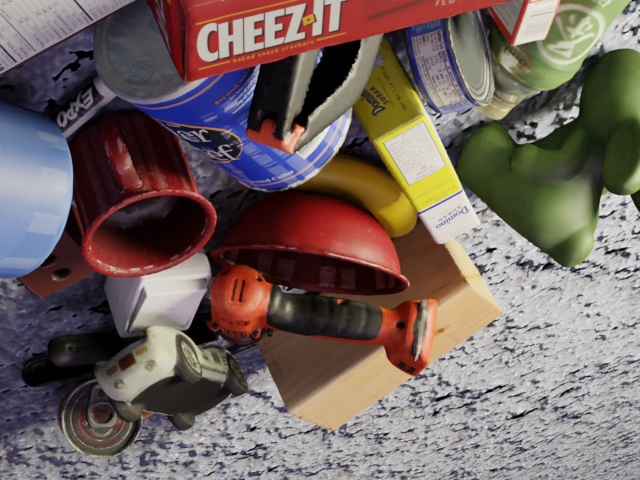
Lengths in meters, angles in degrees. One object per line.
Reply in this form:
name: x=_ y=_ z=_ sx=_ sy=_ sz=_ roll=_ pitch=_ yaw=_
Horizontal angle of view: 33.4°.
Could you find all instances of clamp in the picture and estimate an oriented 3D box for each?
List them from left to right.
clamp: x=-0.175 y=0.095 z=0.930 sx=0.171 sy=0.039 sz=0.120 roll=-6 pitch=171 yaw=-37
clamp: x=0.016 y=-0.147 z=0.610 sx=0.210 sy=0.036 sz=0.164 roll=-58 pitch=149 yaw=-20

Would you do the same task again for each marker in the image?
marker: x=-0.154 y=-0.087 z=0.694 sx=0.121 sy=0.020 sz=0.020 roll=-35 pitch=147 yaw=18

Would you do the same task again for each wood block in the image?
wood block: x=0.055 y=0.083 z=1.014 sx=0.206 sy=0.090 sz=0.090 roll=-37 pitch=146 yaw=13

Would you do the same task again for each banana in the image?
banana: x=0.032 y=-0.035 z=0.881 sx=0.070 sy=0.037 sz=0.197 roll=-34 pitch=147 yaw=16

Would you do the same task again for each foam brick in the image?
foam brick: x=-0.199 y=-0.004 z=0.757 sx=0.053 sy=0.051 sz=0.078 roll=-26 pitch=149 yaw=2

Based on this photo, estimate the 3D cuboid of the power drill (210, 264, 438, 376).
power drill: x=-0.001 y=0.073 z=0.905 sx=0.187 sy=0.057 sz=0.184 roll=8 pitch=167 yaw=0

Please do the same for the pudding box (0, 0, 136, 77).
pudding box: x=-0.156 y=-0.149 z=0.580 sx=0.113 sy=0.039 sz=0.090 roll=-26 pitch=149 yaw=7

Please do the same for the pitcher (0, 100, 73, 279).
pitcher: x=-0.272 y=-0.042 z=0.596 sx=0.242 sy=0.149 sz=0.145 roll=11 pitch=119 yaw=-48

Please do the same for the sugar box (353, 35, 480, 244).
sugar box: x=0.065 y=-0.073 z=0.793 sx=0.048 sy=0.093 sz=0.176 roll=-27 pitch=148 yaw=6

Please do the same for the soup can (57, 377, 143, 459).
soup can: x=-0.197 y=0.155 z=0.946 sx=0.068 sy=0.068 sz=0.102 roll=-13 pitch=178 yaw=-17

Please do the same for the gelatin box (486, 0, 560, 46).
gelatin box: x=0.130 y=-0.184 z=0.689 sx=0.030 sy=0.073 sz=0.089 roll=-14 pitch=147 yaw=-19

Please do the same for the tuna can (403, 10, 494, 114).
tuna can: x=0.088 y=-0.130 z=0.727 sx=0.034 sy=0.086 sz=0.086 roll=-11 pitch=156 yaw=27

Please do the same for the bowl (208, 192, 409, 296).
bowl: x=-0.006 y=0.001 z=0.853 sx=0.162 sy=0.055 sz=0.162 roll=8 pitch=167 yaw=2

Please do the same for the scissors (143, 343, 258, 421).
scissors: x=-0.139 y=0.129 z=1.034 sx=0.202 sy=0.016 sz=0.096 roll=-32 pitch=148 yaw=12

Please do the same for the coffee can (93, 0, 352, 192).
coffee can: x=-0.056 y=-0.102 z=0.657 sx=0.103 sy=0.103 sz=0.140 roll=-33 pitch=148 yaw=14

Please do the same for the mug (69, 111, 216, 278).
mug: x=-0.129 y=-0.040 z=0.722 sx=0.093 sy=0.081 sz=0.117 roll=-22 pitch=149 yaw=-4

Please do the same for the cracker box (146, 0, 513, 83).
cracker box: x=-0.015 y=-0.179 z=0.461 sx=0.164 sy=0.214 sz=0.072 roll=-17 pitch=148 yaw=-12
